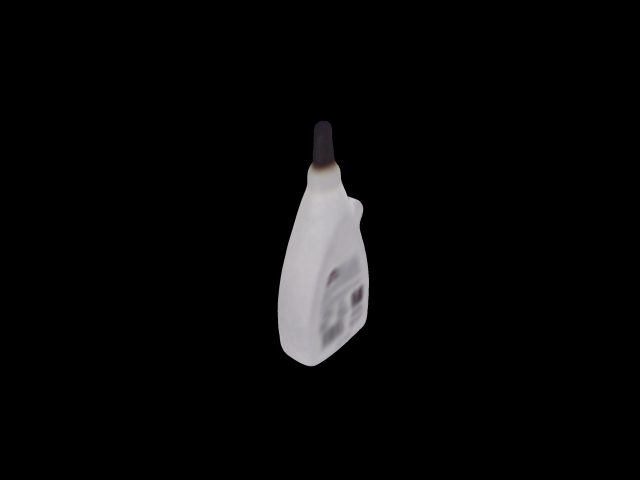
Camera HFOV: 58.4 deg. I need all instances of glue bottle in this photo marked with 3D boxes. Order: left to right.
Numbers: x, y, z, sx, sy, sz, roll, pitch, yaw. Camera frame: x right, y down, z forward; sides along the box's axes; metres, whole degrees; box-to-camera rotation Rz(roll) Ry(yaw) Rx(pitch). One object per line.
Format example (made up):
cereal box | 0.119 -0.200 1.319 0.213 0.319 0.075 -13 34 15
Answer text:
glue bottle | 0.004 0.001 0.400 0.037 0.173 0.078 22 37 34
